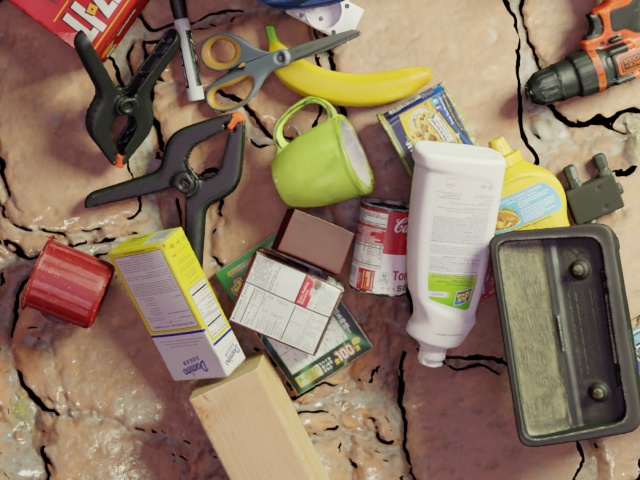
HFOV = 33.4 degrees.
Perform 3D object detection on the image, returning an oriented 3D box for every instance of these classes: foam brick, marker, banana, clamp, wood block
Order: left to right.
[{"bbox_3d":[-0.229,-0.161,1.187,0.120,0.039,0.172,5,118,-30],"label":"clamp"},{"bbox_3d":[-0.163,-0.068,1.230,0.164,0.036,0.210,32,104,-3],"label":"clamp"},{"bbox_3d":[-0.152,-0.219,1.212,0.020,0.020,0.121,-9,99,5],"label":"marker"},{"bbox_3d":[-0.063,0.247,1.252,0.091,0.090,0.206,-25,97,7],"label":"wood block"},{"bbox_3d":[-0.008,0.001,1.218,0.078,0.051,0.053,23,86,-9],"label":"foam brick"},{"bbox_3d":[0.024,-0.184,1.199,0.198,0.037,0.070,16,102,0],"label":"banana"}]

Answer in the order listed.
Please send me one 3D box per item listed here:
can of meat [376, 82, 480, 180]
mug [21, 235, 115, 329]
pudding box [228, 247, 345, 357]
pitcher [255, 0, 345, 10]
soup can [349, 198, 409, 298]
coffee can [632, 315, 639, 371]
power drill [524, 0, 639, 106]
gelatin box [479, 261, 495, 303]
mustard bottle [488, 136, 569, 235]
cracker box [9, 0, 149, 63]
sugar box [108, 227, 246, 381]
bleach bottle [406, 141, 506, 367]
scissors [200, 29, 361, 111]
[{"bbox_3d":[0.123,-0.115,1.196,0.084,0.057,0.102,-28,98,5],"label":"can of meat"},{"bbox_3d":[-0.293,0.060,1.240,0.081,0.093,0.117,22,131,-6],"label":"mug"},{"bbox_3d":[-0.039,0.072,1.231,0.113,0.039,0.090,24,99,0],"label":"pudding box"},{"bbox_3d":[-0.014,-0.373,1.101,0.149,0.145,0.243,-6,83,-19],"label":"pitcher"},{"bbox_3d":[0.072,0.008,1.214,0.068,0.068,0.102,8,101,2],"label":"soup can"},{"bbox_3d":[0.381,0.131,1.201,0.140,0.103,0.103,-31,97,8],"label":"coffee can"},{"bbox_3d":[0.291,-0.251,1.147,0.184,0.057,0.187,-21,112,-1],"label":"power drill"},{"bbox_3d":[0.157,0.047,1.235,0.089,0.030,0.073,-35,96,8],"label":"gelatin box"},{"bbox_3d":[0.233,-0.026,1.204,0.096,0.058,0.191,-23,98,6],"label":"mustard bottle"},{"bbox_3d":[-0.284,-0.324,1.175,0.213,0.072,0.164,37,100,-4],"label":"cracker box"},{"bbox_3d":[-0.162,0.076,1.221,0.094,0.048,0.176,-9,115,38],"label":"sugar box"},{"bbox_3d":[0.134,0.022,1.175,0.102,0.068,0.251,5,110,-7],"label":"bleach bottle"},{"bbox_3d":[-0.056,-0.214,1.178,0.202,0.016,0.096,-31,86,27],"label":"scissors"}]
